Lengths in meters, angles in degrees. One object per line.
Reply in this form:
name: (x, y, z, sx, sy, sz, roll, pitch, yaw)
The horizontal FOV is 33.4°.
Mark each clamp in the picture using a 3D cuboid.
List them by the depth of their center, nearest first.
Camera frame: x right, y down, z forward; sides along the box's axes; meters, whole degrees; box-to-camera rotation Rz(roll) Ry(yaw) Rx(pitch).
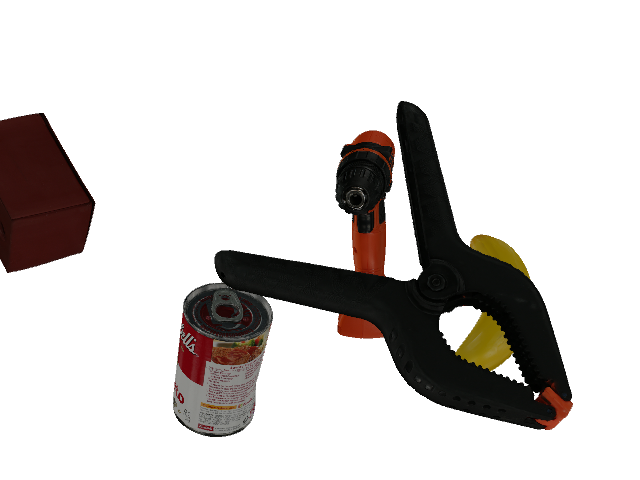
clamp: (0.053, 0.033, 0.613, 0.164, 0.210, 0.036, -34, -18, -15)

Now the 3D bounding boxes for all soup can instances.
soup can: (-0.077, 0.093, 0.826, 0.068, 0.102, 0.068, 8, 34, -5)

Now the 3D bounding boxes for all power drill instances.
power drill: (0.045, -0.003, 1.048, 0.057, 0.188, 0.184, 4, 20, 9)

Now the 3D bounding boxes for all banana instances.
banana: (0.135, 0.049, 0.847, 0.070, 0.037, 0.197, 7, 34, 18)

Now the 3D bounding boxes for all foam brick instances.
foam brick: (-0.179, -0.029, 0.648, 0.051, 0.078, 0.053, -18, -30, -32)
